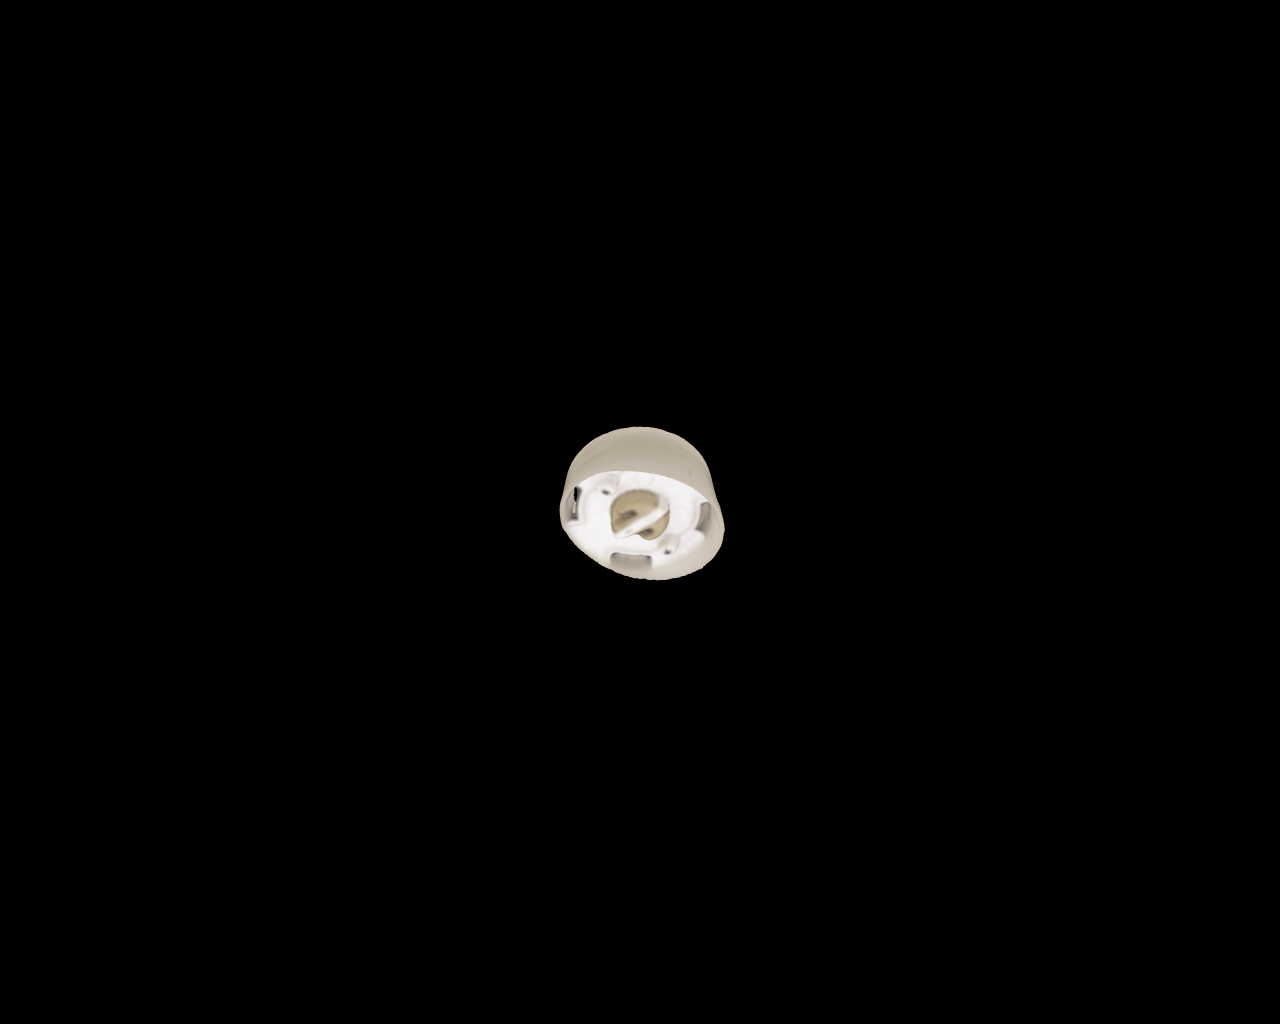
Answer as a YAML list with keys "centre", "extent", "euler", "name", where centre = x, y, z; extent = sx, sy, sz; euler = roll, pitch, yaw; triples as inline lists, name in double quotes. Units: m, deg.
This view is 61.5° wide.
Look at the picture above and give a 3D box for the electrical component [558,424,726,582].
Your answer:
- centre: [0.001, -0.003, 0.650]
  extent: [0.099, 0.099, 0.064]
  euler: [0, 40, 0]
  name: "electrical component"
